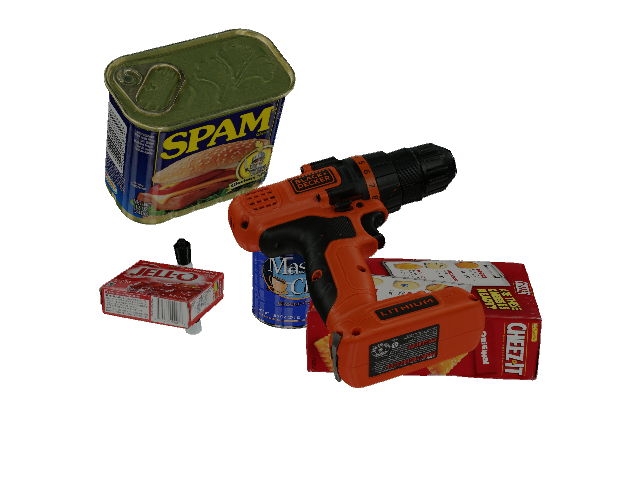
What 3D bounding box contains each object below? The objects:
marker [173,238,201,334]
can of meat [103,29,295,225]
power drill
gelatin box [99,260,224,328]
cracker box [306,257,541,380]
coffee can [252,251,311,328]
[{"bbox_3d":[-0.150,0.052,1.207,0.020,0.121,0.020,-3,30,2],"label":"marker"},{"bbox_3d":[-0.072,-0.063,0.605,0.101,0.057,0.084,-20,-31,-27],"label":"can of meat"},{"bbox_3d":[0.044,0.008,0.772,0.184,0.057,0.188,-18,45,-12],"label":"power drill"},{"bbox_3d":[-0.142,0.046,0.960,0.089,0.030,0.073,9,21,19],"label":"gelatin box"},{"bbox_3d":[0.099,0.074,1.049,0.214,0.072,0.164,2,17,5],"label":"cracker box"},{"bbox_3d":[-0.039,0.030,1.393,0.103,0.140,0.103,1,25,-1],"label":"coffee can"}]
